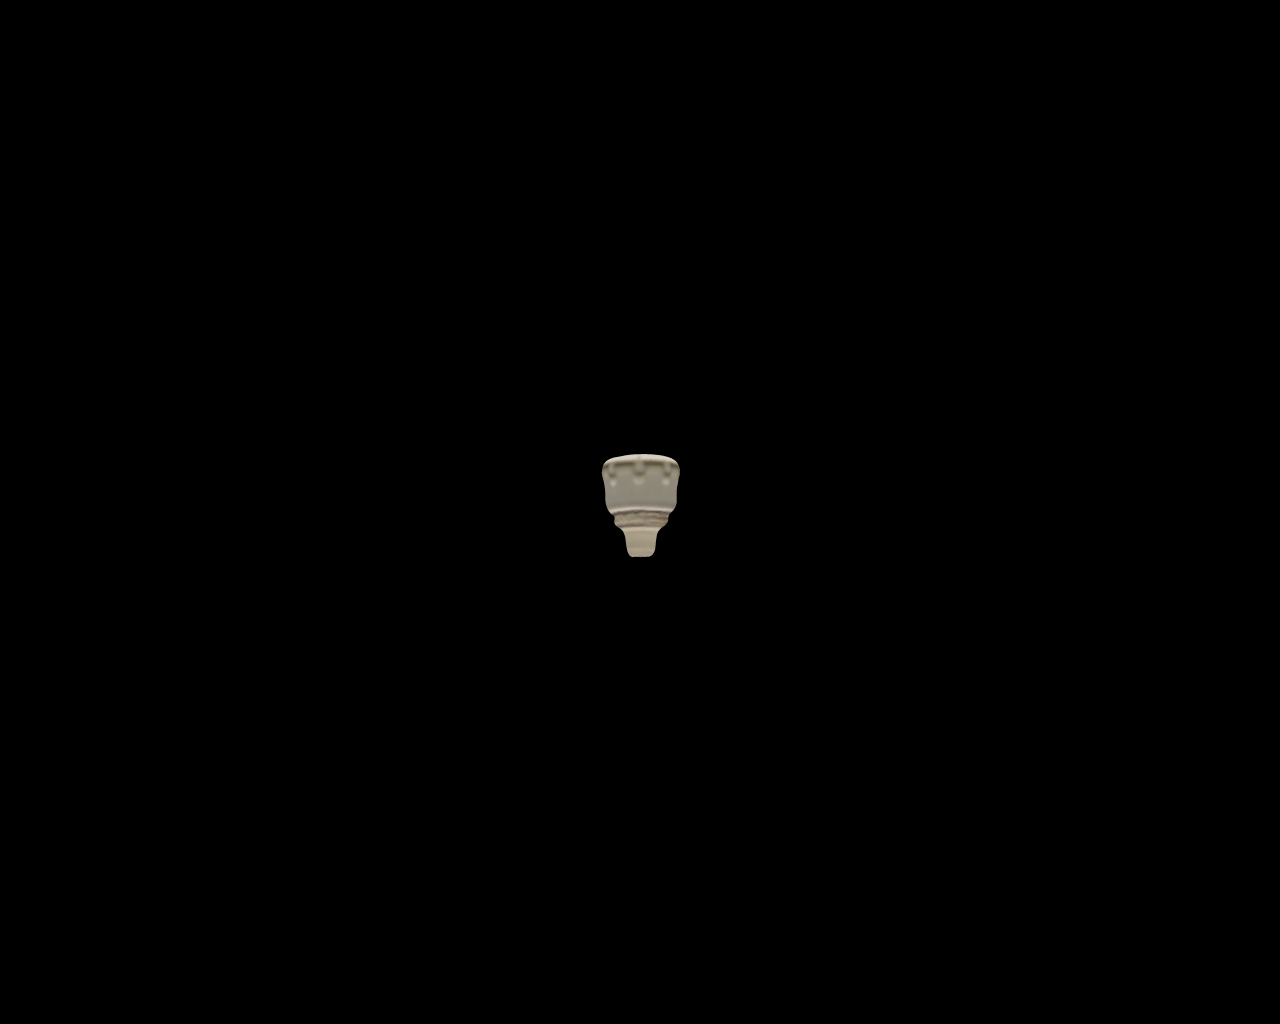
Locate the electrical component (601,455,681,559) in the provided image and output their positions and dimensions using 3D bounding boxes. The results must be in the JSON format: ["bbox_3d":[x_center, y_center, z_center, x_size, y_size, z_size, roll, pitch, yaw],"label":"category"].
[{"bbox_3d":[0.001,-0.003,0.650,0.048,0.062,0.048,0,-5,0],"label":"electrical component"}]
